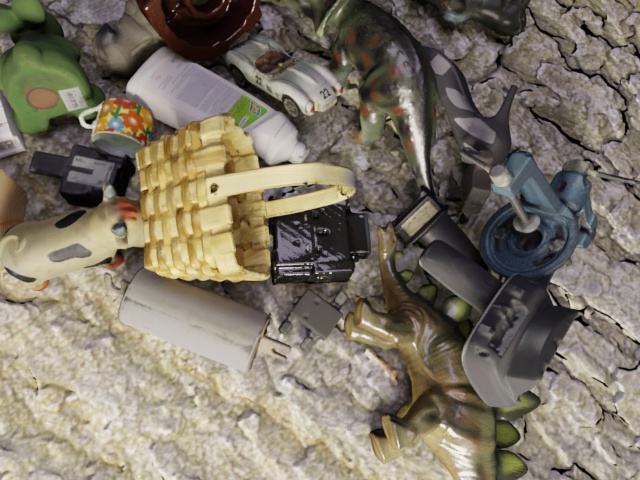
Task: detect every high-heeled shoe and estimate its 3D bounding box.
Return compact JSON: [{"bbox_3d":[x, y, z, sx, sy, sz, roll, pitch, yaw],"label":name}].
[{"bbox_3d":[0.176,-0.197,0.807,0.249,0.086,0.145,29,102,22],"label":"high-heeled shoe"}]

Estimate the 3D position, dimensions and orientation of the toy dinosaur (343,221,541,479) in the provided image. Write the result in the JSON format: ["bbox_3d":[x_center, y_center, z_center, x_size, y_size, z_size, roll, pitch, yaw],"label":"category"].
[{"bbox_3d":[0.158,0.198,0.645,0.199,0.105,0.471,-12,78,-13],"label":"toy dinosaur"}]

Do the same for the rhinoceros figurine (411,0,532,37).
[{"bbox_3d":[0.240,-0.382,0.861,0.190,0.073,0.112,19,82,-2],"label":"rhinoceros figurine"}]

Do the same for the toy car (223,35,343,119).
[{"bbox_3d":[-0.056,-0.233,0.758,0.073,0.056,0.202,-40,56,-23],"label":"toy car"}]

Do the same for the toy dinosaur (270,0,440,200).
[{"bbox_3d":[0.086,-0.231,0.729,0.131,0.192,0.405,-33,77,-13],"label":"toy dinosaur"}]

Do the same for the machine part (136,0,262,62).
[{"bbox_3d":[-0.156,-0.328,0.707,0.179,0.179,0.056,-32,59,-15],"label":"machine part"}]

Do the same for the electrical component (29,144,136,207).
[{"bbox_3d":[-0.315,-0.083,0.712,0.119,0.047,0.075,7,71,-3],"label":"electrical component"}]

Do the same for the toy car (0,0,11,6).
[{"bbox_3d":[-0.470,-0.356,0.765,0.162,0.109,0.102,-37,102,-27],"label":"toy car"}]

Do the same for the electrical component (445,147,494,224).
[{"bbox_3d":[0.206,-0.080,0.744,0.045,0.102,0.078,12,61,2],"label":"electrical component"}]

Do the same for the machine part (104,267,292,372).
[{"bbox_3d":[-0.151,0.096,0.656,0.243,0.079,0.079,20,71,1],"label":"machine part"}]

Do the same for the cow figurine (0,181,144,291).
[{"bbox_3d":[-0.285,-0.006,0.649,0.195,0.127,0.085,-16,78,-8],"label":"cow figurine"}]

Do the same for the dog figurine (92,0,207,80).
[{"bbox_3d":[-0.237,-0.328,0.740,0.121,0.172,0.190,31,65,13],"label":"dog figurine"}]

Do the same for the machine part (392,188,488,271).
[{"bbox_3d":[0.167,0.002,0.732,0.139,0.039,0.084,42,98,3],"label":"machine part"}]

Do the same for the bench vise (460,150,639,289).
[{"bbox_3d":[0.276,-0.038,0.672,0.223,0.240,0.129,-52,41,-3],"label":"bench vise"}]

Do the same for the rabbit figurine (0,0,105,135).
[{"bbox_3d":[-0.387,-0.252,0.720,0.121,0.159,0.170,-23,61,-3],"label":"rabbit figurine"}]

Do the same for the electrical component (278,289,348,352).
[{"bbox_3d":[-0.007,0.096,0.700,0.063,0.021,0.094,37,73,7],"label":"electrical component"}]

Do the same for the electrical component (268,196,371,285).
[{"bbox_3d":[-0.001,-0.002,0.715,0.134,0.058,0.115,-4,74,-7],"label":"electrical component"}]

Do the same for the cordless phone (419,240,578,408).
[{"bbox_3d":[0.179,0.083,0.619,0.184,0.088,0.146,36,60,15],"label":"cordless phone"}]
